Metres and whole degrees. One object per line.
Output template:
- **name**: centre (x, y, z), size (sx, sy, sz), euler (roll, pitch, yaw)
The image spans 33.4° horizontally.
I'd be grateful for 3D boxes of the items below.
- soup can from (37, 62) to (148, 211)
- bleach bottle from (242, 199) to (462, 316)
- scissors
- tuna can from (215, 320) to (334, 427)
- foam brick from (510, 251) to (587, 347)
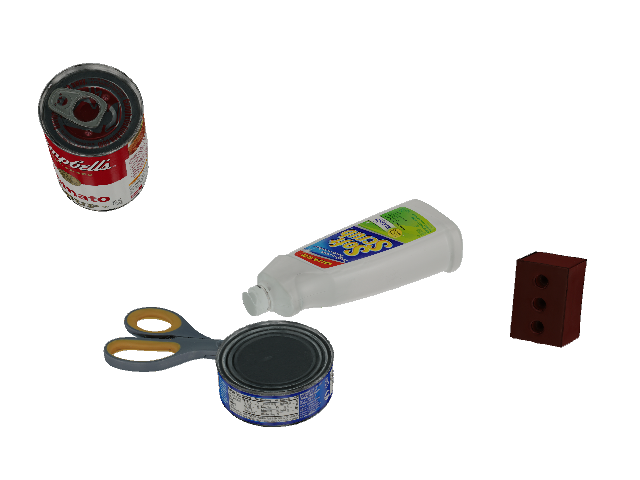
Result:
- **soup can**: centre (-0.155, -0.069, 0.742), size (0.068, 0.068, 0.102), euler (0, -20, -7)
- **bleach bottle**: centre (0.032, 0.031, 1.199), size (0.250, 0.068, 0.103), euler (-22, 39, -25)
- **scissors**: centre (-0.099, 0.091, 0.992), size (0.201, 0.016, 0.096), euler (-2, 32, -11)
- **tuna can**: centre (-0.033, 0.097, 0.778), size (0.086, 0.034, 0.086), euler (-1, 32, 1)
- **foam brick**: centre (0.213, 0.054, 0.997), size (0.053, 0.078, 0.051), euler (9, 15, 31)
